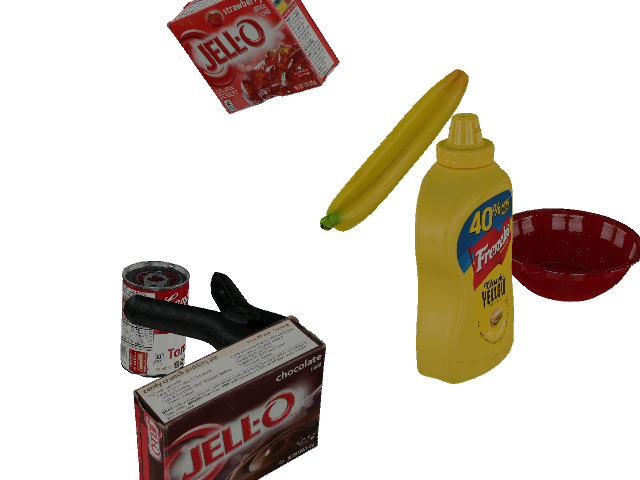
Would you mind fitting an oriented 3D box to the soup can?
[{"bbox_3d":[-0.170,0.081,1.091,0.068,0.102,0.068,5,21,-2],"label":"soup can"}]

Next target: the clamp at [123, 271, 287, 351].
[{"bbox_3d":[-0.068,0.070,0.910,0.172,0.039,0.120,22,29,24],"label":"clamp"}]

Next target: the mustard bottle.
[{"bbox_3d":[0.106,0.001,0.782,0.058,0.192,0.096,14,27,38],"label":"mustard bottle"}]

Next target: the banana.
[{"bbox_3d":[0.067,-0.074,0.979,0.037,0.197,0.070,41,-11,-5],"label":"banana"}]

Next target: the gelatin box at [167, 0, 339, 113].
[{"bbox_3d":[-0.044,-0.124,0.673,0.089,0.073,0.030,-9,35,42],"label":"gelatin box"}]

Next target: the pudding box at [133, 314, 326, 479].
[{"bbox_3d":[-0.052,0.105,0.623,0.113,0.090,0.039,-26,49,-32],"label":"pudding box"}]

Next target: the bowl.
[{"bbox_3d":[0.268,0.021,1.171,0.162,0.055,0.162,0,27,0],"label":"bowl"}]
